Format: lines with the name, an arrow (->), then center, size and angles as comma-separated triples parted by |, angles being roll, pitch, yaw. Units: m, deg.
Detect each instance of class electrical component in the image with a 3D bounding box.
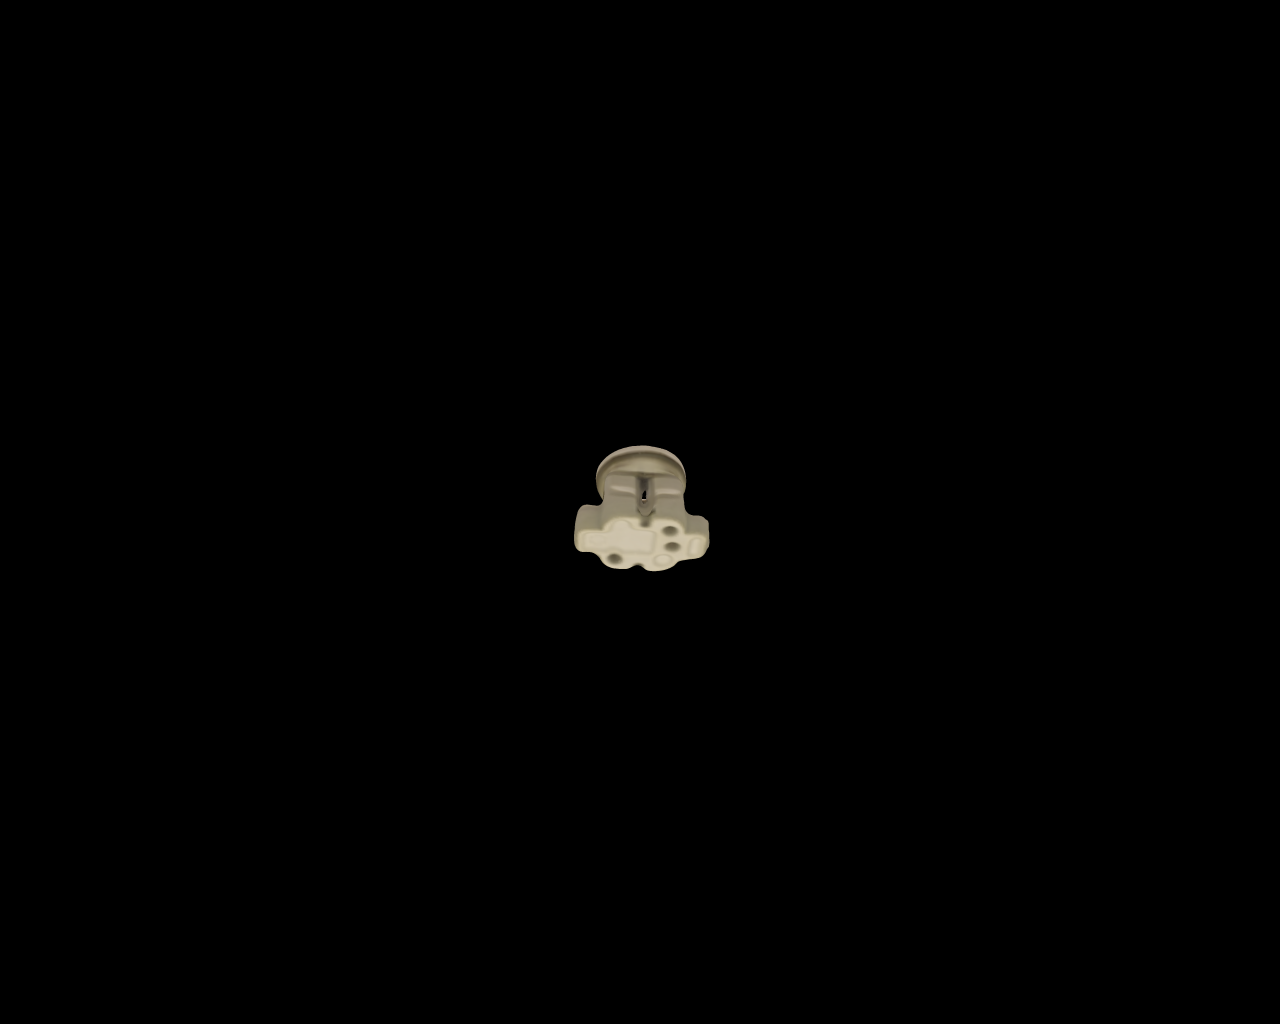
electrical component -> 0.001, -0.003, 0.650 | 0.078, 0.057, 0.057 | 4, -39, -4
